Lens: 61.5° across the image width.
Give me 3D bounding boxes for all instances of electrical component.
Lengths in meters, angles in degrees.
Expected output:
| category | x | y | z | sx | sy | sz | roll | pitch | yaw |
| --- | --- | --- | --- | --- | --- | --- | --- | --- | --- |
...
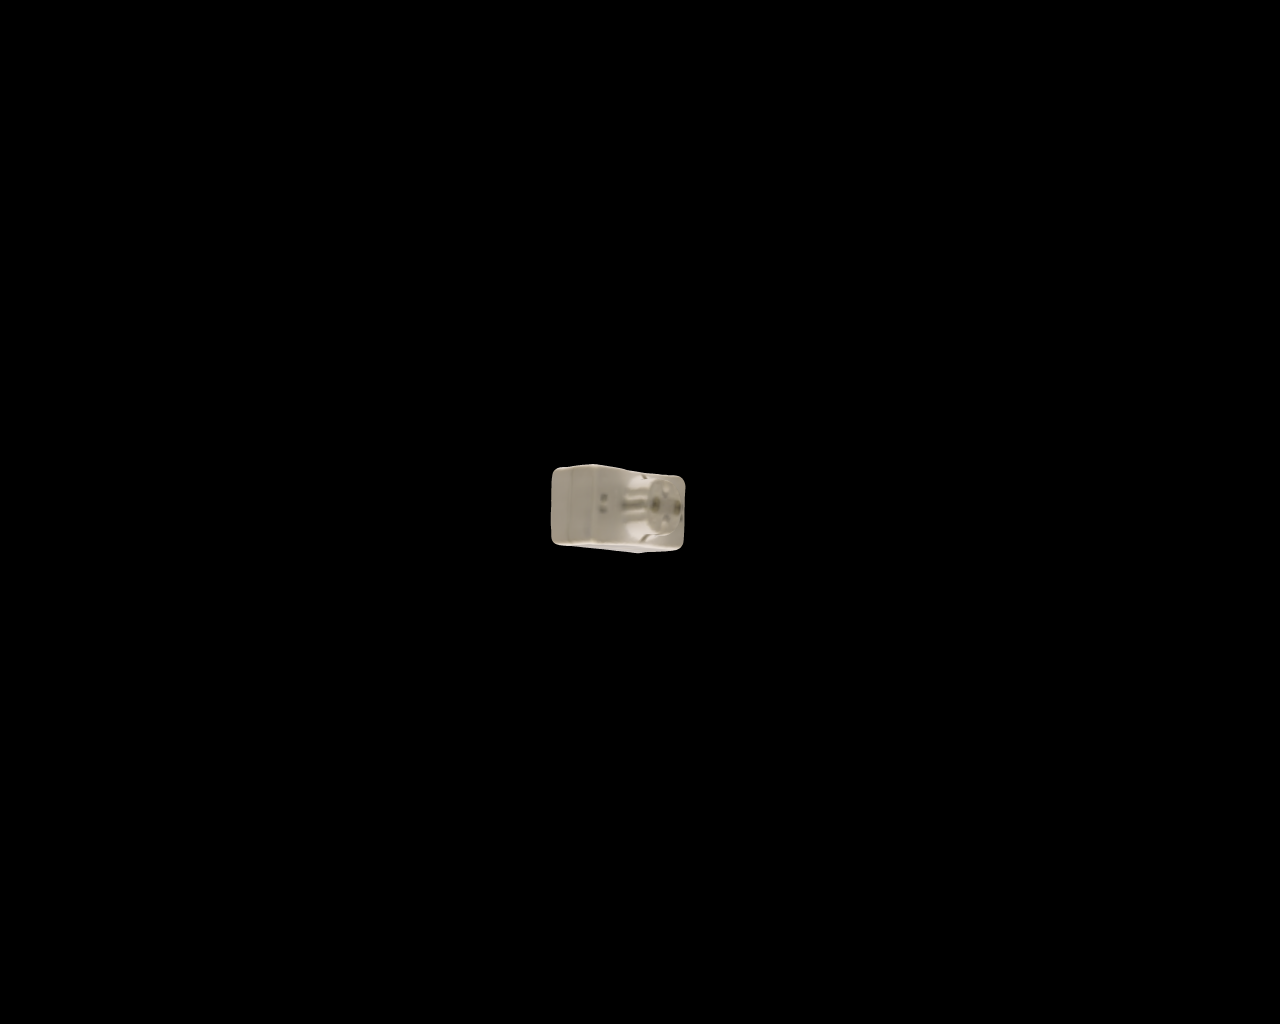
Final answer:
| category | x | y | z | sx | sy | sz | roll | pitch | yaw |
| --- | --- | --- | --- | --- | --- | --- | --- | --- | --- |
| electrical component | 0.001 | -0.003 | 0.650 | 0.075 | 0.047 | 0.083 | -6 | -9 | 43 |
